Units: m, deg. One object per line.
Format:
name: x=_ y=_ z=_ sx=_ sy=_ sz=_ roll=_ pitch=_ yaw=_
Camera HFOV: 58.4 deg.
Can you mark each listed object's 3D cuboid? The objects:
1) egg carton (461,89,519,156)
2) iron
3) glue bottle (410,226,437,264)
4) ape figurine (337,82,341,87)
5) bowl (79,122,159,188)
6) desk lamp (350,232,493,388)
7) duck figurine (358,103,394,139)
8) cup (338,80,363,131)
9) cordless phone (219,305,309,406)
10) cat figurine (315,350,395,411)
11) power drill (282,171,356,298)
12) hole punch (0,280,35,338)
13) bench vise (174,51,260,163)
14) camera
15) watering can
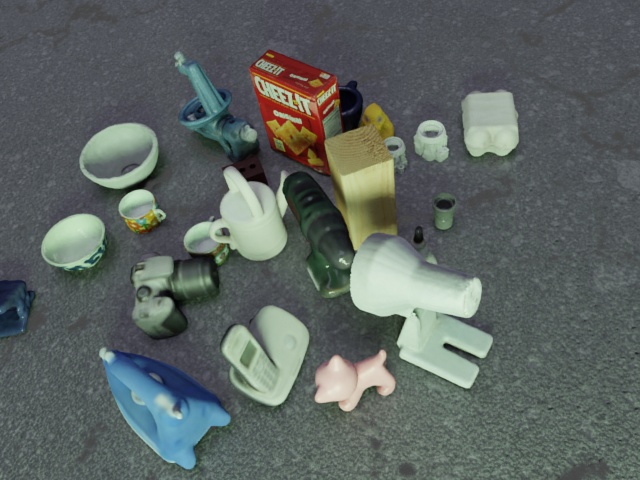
egg carton: x=0.337 y=-0.234 z=1.137 sx=0.107 sy=0.069 sz=0.150 roll=-1 pitch=55 yaw=8
iron: x=-0.267 y=0.225 z=0.871 sx=0.257 sy=0.142 sz=0.119 roll=28 pitch=64 yaw=25
glue bottle: x=0.156 y=0.033 z=0.917 sx=0.037 sy=0.173 sz=0.078 roll=32 pitch=66 yaw=27
ape figurine: x=0.023 y=-0.312 z=1.228 sx=0.076 sy=0.092 sz=0.078 roll=0 pitch=56 yaw=10
bowl: x=-0.411 y=-0.166 z=1.207 sx=0.167 sy=0.075 sz=0.167 roll=-4 pitch=55 yaw=6
desk lamp: x=0.155 y=0.097 z=0.848 sx=0.202 sy=0.214 sz=0.118 roll=22 pitch=62 yaw=23
duck figurine: x=0.111 y=-0.241 z=1.168 sx=0.077 sy=0.086 sz=0.104 roll=1 pitch=56 yaw=10
cup: x=0.051 y=-0.265 z=1.189 sx=0.091 sy=0.095 sz=0.118 roll=16 pitch=60 yaw=20
cordless phone: x=-0.087 y=0.154 z=0.865 sx=0.094 sy=0.185 sz=0.148 roll=11 pitch=58 yaw=17
cat figurine: x=0.046 y=0.201 z=0.852 sx=0.128 sy=0.118 sz=0.067 roll=-24 pitch=55 yaw=-8
power drill: x=0.009 y=0.003 z=0.939 sx=0.075 sy=0.209 sz=0.229 roll=-25 pitch=55 yaw=-8
hole punch: x=-0.589 y=0.115 z=1.031 sx=0.108 sy=0.091 sz=0.101 roll=-9 pitch=55 yaw=3
bench vise: x=-0.207 y=-0.277 z=1.162 sx=0.207 sy=0.220 sz=0.121 roll=16 pitch=59 yaw=19
camera: x=-0.250 y=0.080 z=0.994 sx=0.136 sy=0.101 sz=0.143 roll=-11 pitch=54 yaw=2
watering can: x=-0.119 y=-0.061 z=1.014 sx=0.100 sy=0.194 sz=0.173 roll=27 pitch=64 yaw=25
